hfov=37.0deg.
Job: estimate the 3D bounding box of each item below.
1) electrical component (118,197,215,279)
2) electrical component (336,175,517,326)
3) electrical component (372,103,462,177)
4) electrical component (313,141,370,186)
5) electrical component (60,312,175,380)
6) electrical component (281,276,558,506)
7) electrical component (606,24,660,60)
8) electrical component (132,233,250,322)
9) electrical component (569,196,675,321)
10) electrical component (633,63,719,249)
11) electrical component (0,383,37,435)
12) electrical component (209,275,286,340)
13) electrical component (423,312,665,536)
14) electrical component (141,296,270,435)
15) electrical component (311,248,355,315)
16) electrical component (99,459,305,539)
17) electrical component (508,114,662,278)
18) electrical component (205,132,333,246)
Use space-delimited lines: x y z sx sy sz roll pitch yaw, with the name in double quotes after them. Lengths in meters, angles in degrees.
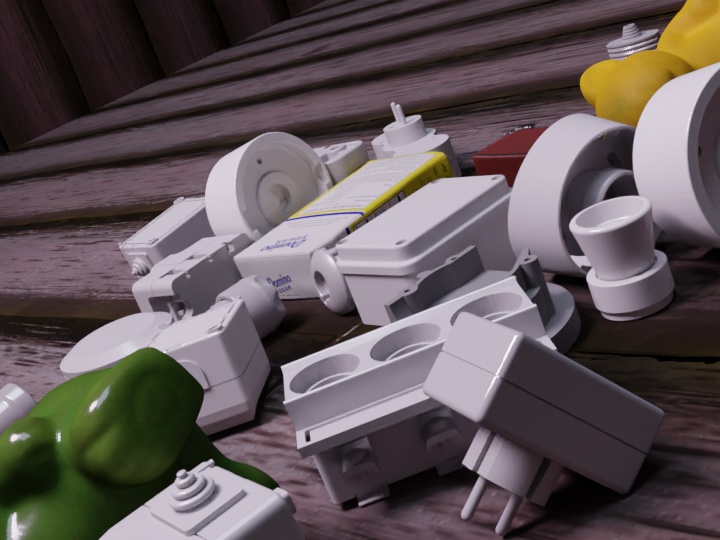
-0.164 -0.016 0.964 0.062 0.061 0.096 0 35 49 "electrical component"
0.049 -0.014 0.710 0.113 0.057 0.078 -34 22 -33 "electrical component"
0.045 -0.118 0.986 0.052 0.073 0.138 -24 18 -6 "electrical component"
-0.032 -0.076 0.974 0.095 0.059 0.054 -4 25 42 "electrical component"
-0.156 0.066 0.726 0.080 0.051 0.080 -20 18 7 "electrical component"
0.031 0.059 0.512 0.121 0.063 0.078 -21 18 1 "electrical component"
0.234 -0.164 0.890 0.043 0.081 0.043 -20 18 7 "electrical component"
-0.128 0.013 0.846 0.056 0.050 0.089 -5 24 40 "electrical component"
0.143 -0.006 0.583 0.045 0.055 0.045 -19 18 7 "electrical component"
0.203 -0.063 0.602 0.108 0.108 0.060 -29 13 -22 "electrical component"
-0.244 0.106 0.731 0.040 0.040 0.046 -2 33 47 "electrical component"
-0.086 0.035 0.748 0.062 0.043 0.043 -35 22 -32 "electrical component"
0.066 0.071 0.437 0.075 0.083 0.047 -63 26 -3 "electrical component"
-0.094 0.061 0.665 0.062 0.061 0.096 -20 10 7 "electrical component"
0.000 0.000 0.749 0.062 0.048 0.048 -22 17 -23 "electrical component"
-0.051 0.117 0.385 0.061 0.096 0.062 -34 21 -29 "electrical component"
0.134 -0.042 0.637 0.099 0.099 0.064 -30 26 -24 "electrical component"
-0.080 -0.057 0.907 0.060 0.108 0.108 -12 19 45 "electrical component"
